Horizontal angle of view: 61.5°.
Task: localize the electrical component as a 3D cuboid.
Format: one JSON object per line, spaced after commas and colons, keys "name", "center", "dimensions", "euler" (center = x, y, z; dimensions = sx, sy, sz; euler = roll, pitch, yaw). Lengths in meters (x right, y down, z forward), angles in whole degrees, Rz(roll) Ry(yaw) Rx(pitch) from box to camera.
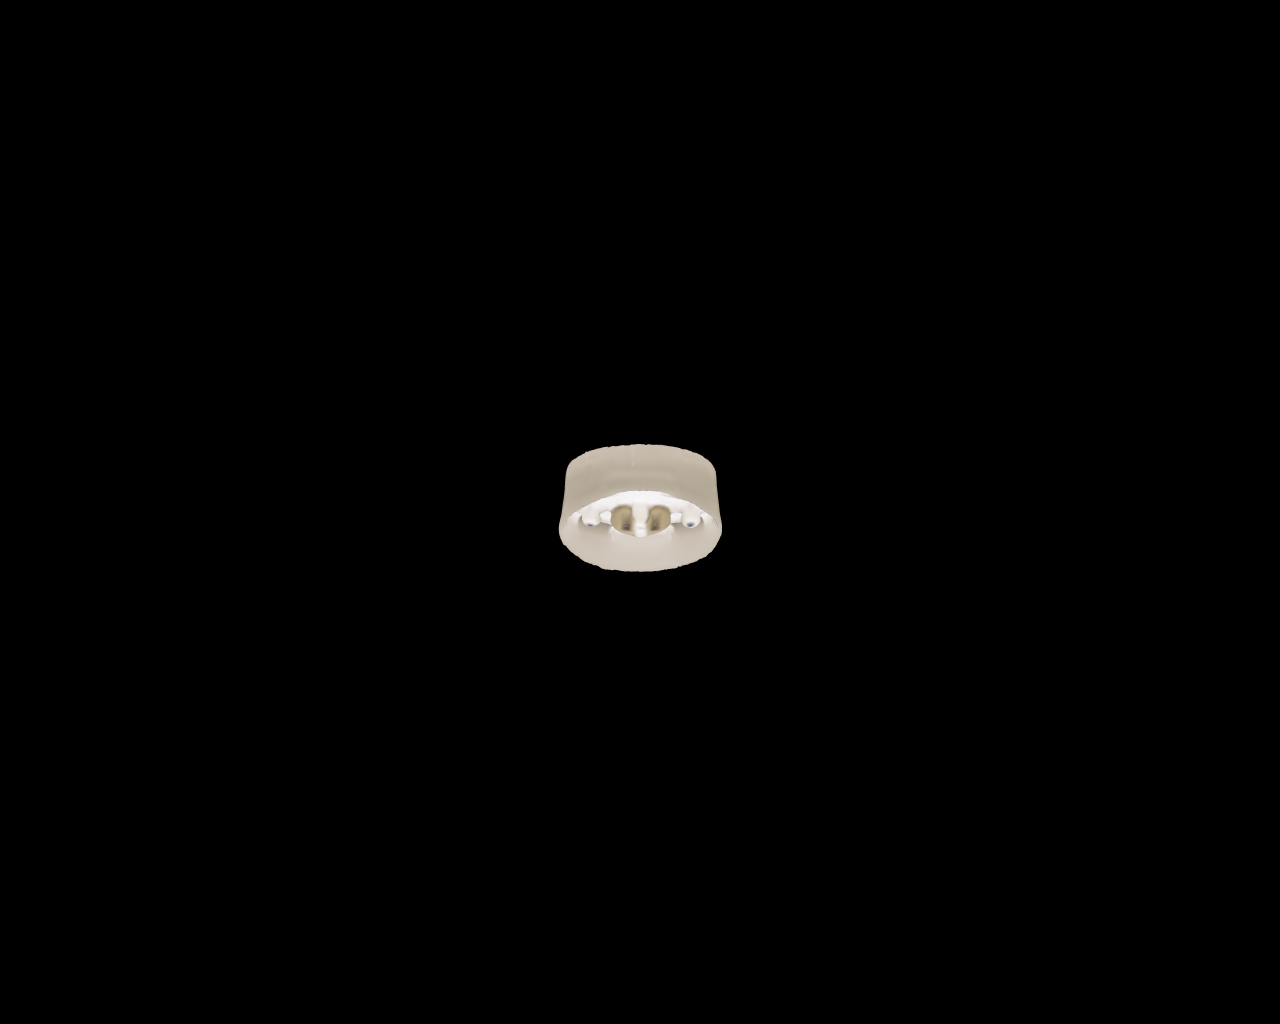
{"name": "electrical component", "center": [0.001, -0.003, 0.650], "dimensions": [0.099, 0.064, 0.099], "euler": [0, -16, 0]}
